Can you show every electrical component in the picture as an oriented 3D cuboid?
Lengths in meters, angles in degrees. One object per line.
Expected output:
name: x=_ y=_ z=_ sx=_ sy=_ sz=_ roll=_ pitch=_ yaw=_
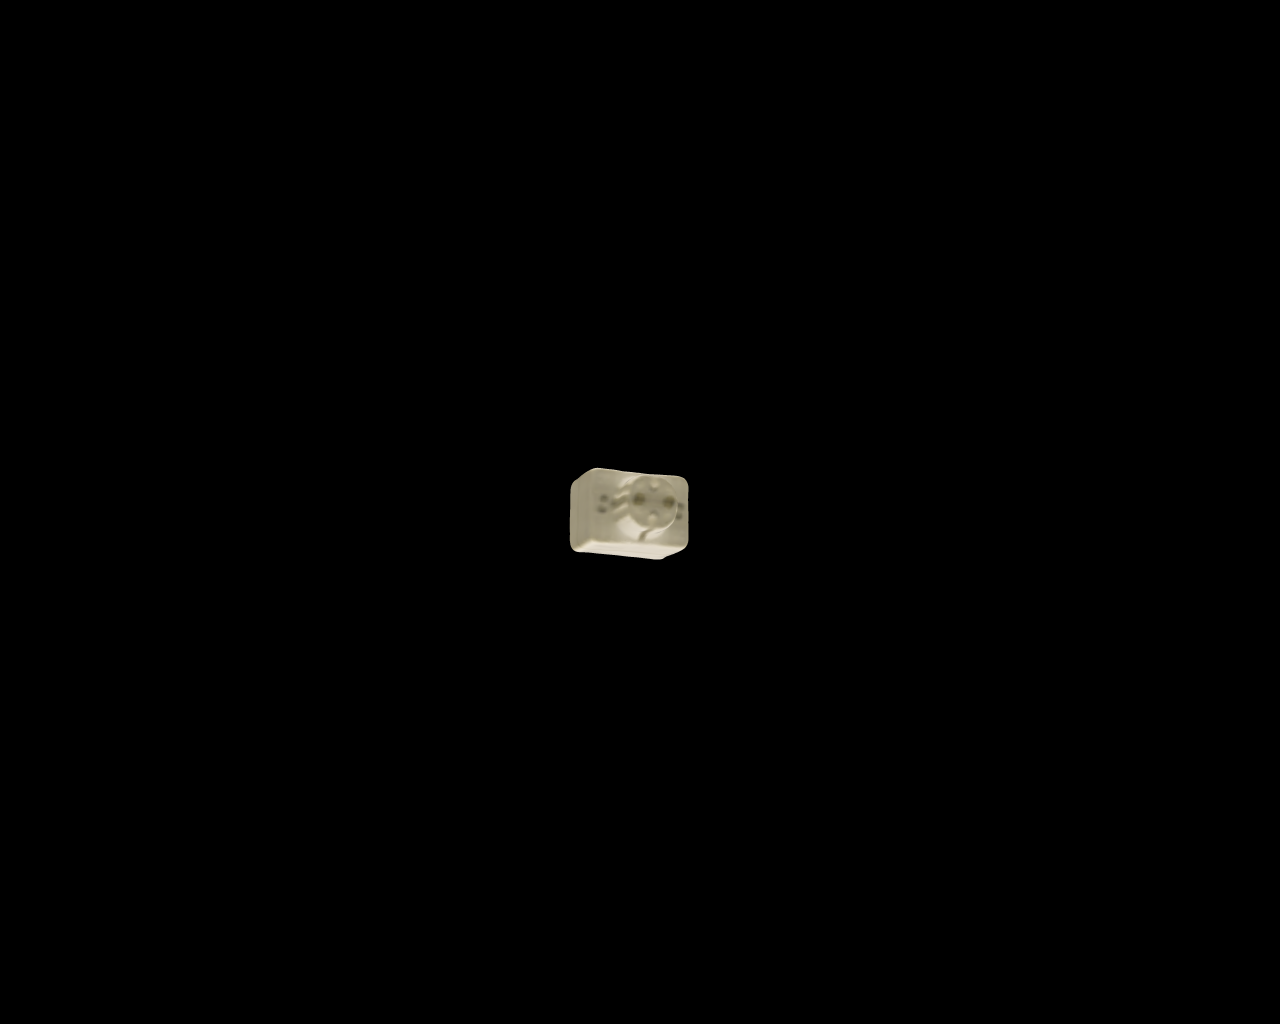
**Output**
electrical component: x=0.001 y=-0.003 z=0.650 sx=0.066 sy=0.047 sz=0.076 roll=6 pitch=-15 yaw=-22
